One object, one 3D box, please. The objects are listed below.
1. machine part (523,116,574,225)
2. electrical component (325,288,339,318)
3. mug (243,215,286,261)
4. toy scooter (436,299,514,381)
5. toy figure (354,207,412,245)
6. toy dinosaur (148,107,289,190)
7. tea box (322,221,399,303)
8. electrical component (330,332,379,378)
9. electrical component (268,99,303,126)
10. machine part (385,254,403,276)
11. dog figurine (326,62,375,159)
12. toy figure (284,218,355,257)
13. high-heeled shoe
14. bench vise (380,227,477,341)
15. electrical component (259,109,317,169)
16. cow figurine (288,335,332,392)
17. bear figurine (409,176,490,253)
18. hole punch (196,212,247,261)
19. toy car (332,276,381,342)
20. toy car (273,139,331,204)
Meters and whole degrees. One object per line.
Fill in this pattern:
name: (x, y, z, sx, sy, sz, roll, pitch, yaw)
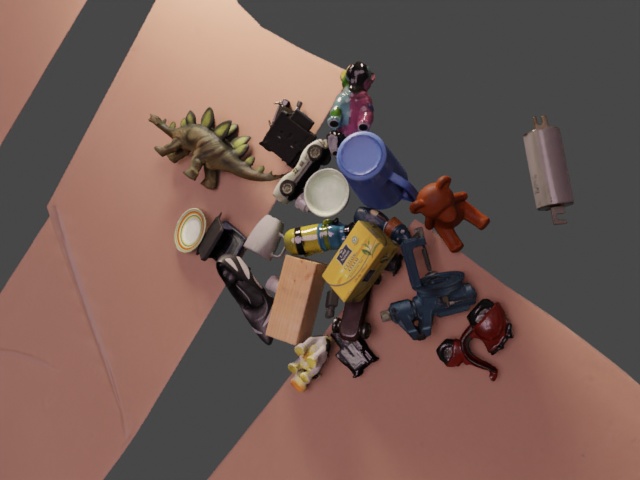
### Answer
machine part: (0.491, -0.152, 1.157, 0.079, 0.079, 0.243, -10, 82, 22)
electrical component: (0.030, 0.146, 1.331, 0.021, 0.063, 0.094, 10, 76, -9)
mug: (-0.132, -0.006, 1.404, 0.110, 0.080, 0.107, 23, 85, 27)
toy scooter: (0.359, 0.228, 1.178, 0.135, 0.075, 0.184, 41, 101, 15)
toy figure: (0.155, -0.034, 1.295, 0.155, 0.064, 0.058, 25, 77, 23)
toy dinosaur: (-0.298, -0.247, 1.487, 0.472, 0.105, 0.198, 34, 95, 17)
tea box: (0.091, 0.051, 1.233, 0.098, 0.068, 0.169, 46, 117, 34)
electrical component: (0.076, 0.267, 1.306, 0.075, 0.047, 0.119, -48, 69, 12)
electrical component: (-0.096, -0.330, 1.442, 0.078, 0.045, 0.102, 15, 94, -5)
machine part: (0.132, 0.033, 1.289, 0.139, 0.039, 0.084, 27, 101, 5)
dog figurine: (0.084, -0.328, 1.335, 0.109, 0.191, 0.219, 7, 57, 6)
toy figure: (-0.003, -0.008, 1.343, 0.180, 0.089, 0.082, -7, 76, 21)
high-heeled shoe: (-0.189, 0.152, 1.376, 0.086, 0.145, 0.249, -27, 74, 19)
bench vise: (0.227, 0.094, 1.210, 0.224, 0.129, 0.240, -14, 97, 14)
electrical component: (-0.075, -0.270, 1.396, 0.115, 0.058, 0.134, 35, 102, -5)
cow figurine: (-0.024, 0.300, 1.320, 0.068, 0.098, 0.167, 38, 136, 20)
bear figurine: (0.282, -0.058, 1.172, 0.120, 0.195, 0.132, -43, 72, 10)
hole punch: (-0.267, 0.009, 1.463, 0.142, 0.092, 0.116, -60, 29, 11)
toy car: (0.092, 0.146, 1.296, 0.089, 0.053, 0.202, 4, 66, 25)
toy car: (-0.042, -0.176, 1.384, 0.056, 0.073, 0.201, 42, 101, 19)
